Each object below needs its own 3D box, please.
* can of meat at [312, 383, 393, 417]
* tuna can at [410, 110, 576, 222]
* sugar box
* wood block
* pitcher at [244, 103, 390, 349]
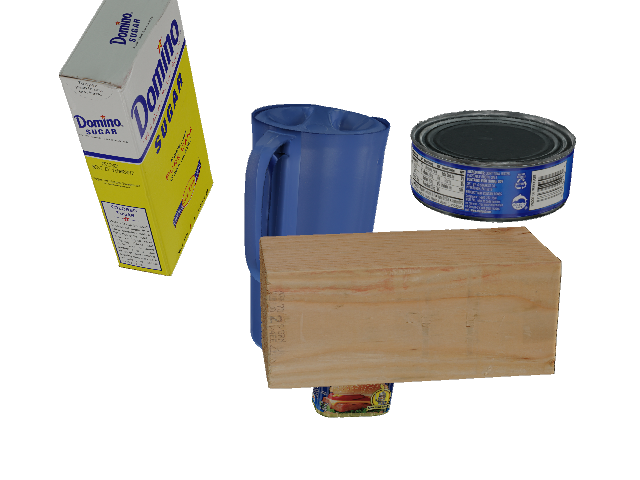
[{"bbox_3d":[0.042,0.169,1.318,0.102,0.084,0.057,1,23,-15],"label":"can of meat"},{"bbox_3d":[0.090,-0.041,0.567,0.086,0.034,0.086,0,24,0],"label":"tuna can"},{"bbox_3d":[-0.112,-0.068,0.685,0.048,0.093,0.176,11,-37,10],"label":"sugar box"},{"bbox_3d":[0.060,0.047,0.784,0.206,0.090,0.091,-2,16,-6],"label":"wood block"},{"bbox_3d":[-0.015,-0.007,1.046,0.149,0.243,0.145,0,19,-15],"label":"pitcher"}]
